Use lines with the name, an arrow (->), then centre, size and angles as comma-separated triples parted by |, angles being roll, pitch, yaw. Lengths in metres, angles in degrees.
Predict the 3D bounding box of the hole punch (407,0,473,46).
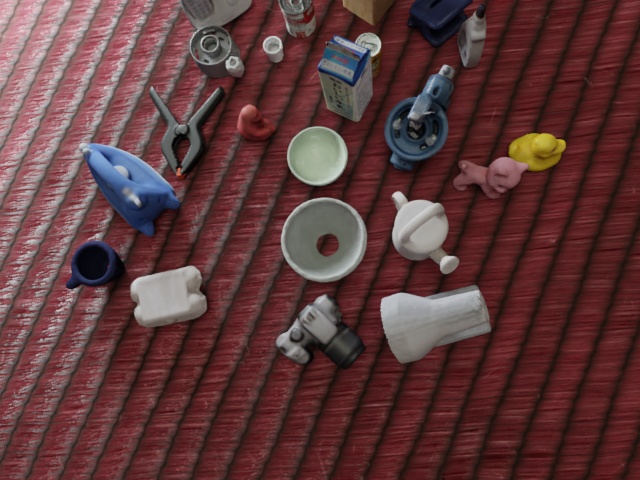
hole punch -> 0.244, -0.475, 1.180 | 0.108, 0.091, 0.101 | -41, 80, -2

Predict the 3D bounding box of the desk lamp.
desk lamp -> 0.212, 0.139, 1.027 | 0.203, 0.213, 0.118 | -16, 80, 3

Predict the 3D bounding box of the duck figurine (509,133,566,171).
duck figurine -> 0.427, -0.180, 1.121 | 0.104, 0.086, 0.077 | 3, 82, 6

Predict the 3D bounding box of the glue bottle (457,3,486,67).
glue bottle -> 0.303, -0.410, 1.123 | 0.037, 0.173, 0.078 | -12, 80, 4

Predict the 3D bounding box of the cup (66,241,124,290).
cup -> -0.449, 0.062, 1.160 | 0.118, 0.095, 0.091 | -43, 80, -2

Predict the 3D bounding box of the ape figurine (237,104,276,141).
ape figurine -> -0.138, -0.247, 1.180 | 0.076, 0.092, 0.078 | -15, 80, 3

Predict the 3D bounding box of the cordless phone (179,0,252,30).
cordless phone -> -0.230, -0.529, 1.184 | 0.147, 0.185, 0.094 | -33, 80, 0

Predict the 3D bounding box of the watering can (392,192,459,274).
watering can -> 0.193, -0.018, 1.063 | 0.172, 0.194, 0.101 | 33, 86, 9

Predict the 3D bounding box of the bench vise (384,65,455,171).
bench vise -> 0.189, -0.251, 1.086 | 0.121, 0.220, 0.207 | 10, 82, 7

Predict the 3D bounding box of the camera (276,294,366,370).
camera -> 0.008, 0.194, 1.095 | 0.136, 0.101, 0.143 | 42, 87, 10

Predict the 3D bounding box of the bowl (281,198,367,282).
bowl -> 0.010, 0.004, 1.137 | 0.167, 0.075, 0.167 | -1, 81, 5

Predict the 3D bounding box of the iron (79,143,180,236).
iron -> -0.415, -0.130, 1.163 | 0.258, 0.141, 0.119 | 41, 87, 10

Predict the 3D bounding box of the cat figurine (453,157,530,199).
cat figurine -> 0.330, -0.128, 1.106 | 0.127, 0.118, 0.067 | 13, 83, 7

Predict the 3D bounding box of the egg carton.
egg carton -> -0.303, 0.116, 1.151 | 0.150, 0.069, 0.107 | -14, 80, 3
